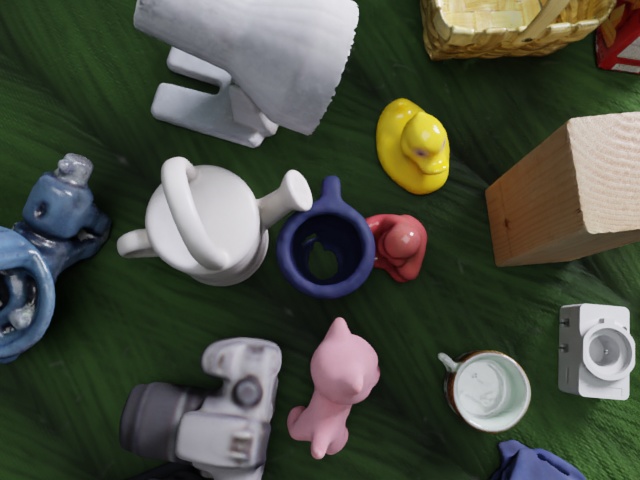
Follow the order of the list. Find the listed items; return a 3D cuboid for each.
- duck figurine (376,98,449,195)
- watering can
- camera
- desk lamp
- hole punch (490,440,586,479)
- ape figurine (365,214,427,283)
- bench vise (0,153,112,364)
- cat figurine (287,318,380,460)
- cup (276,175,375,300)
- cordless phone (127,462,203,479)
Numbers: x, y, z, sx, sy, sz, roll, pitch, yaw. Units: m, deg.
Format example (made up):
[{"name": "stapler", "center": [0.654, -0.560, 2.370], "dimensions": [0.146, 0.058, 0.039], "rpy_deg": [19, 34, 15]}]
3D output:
[{"name": "duck figurine", "center": [0.101, -0.104, 0.590], "dimensions": [0.077, 0.086, 0.104], "rpy_deg": [-23, 82, -5]}, {"name": "watering can", "center": [-0.096, -0.020, 0.517], "dimensions": [0.173, 0.194, 0.101], "rpy_deg": [-39, 84, -7]}, {"name": "camera", "center": [-0.111, 0.159, 0.535], "dimensions": [0.137, 0.101, 0.143], "rpy_deg": [8, 81, 0]}, {"name": "desk lamp", "center": [-0.074, -0.162, 0.530], "dimensions": [0.203, 0.213, 0.118], "rpy_deg": [15, 81, 1]}, {"name": "hole punch", "center": [0.211, 0.255, 0.534], "dimensions": [0.108, 0.091, 0.101], "rpy_deg": [31, 82, 4]}, {"name": "ape figurine", "center": [0.076, 0.004, 0.569], "dimensions": [0.076, 0.092, 0.078], "rpy_deg": [-25, 82, -5]}, {"name": "bench vise", "center": [-0.284, 0.008, 0.494], "dimensions": [0.121, 0.219, 0.207], "rpy_deg": [11, 81, 1]}, {"name": "cat figurine", "center": [0.015, 0.141, 0.533], "dimensions": [0.067, 0.117, 0.128], "rpy_deg": [20, 81, 2]}, {"name": "cup", "center": [0.005, 0.002, 0.566], "dimensions": [0.091, 0.095, 0.118], "rpy_deg": [4, 81, -1]}, {"name": "cordless phone", "center": [-0.165, 0.260, 0.475], "dimensions": [0.147, 0.185, 0.094], "rpy_deg": [-25, 82, -5]}]
